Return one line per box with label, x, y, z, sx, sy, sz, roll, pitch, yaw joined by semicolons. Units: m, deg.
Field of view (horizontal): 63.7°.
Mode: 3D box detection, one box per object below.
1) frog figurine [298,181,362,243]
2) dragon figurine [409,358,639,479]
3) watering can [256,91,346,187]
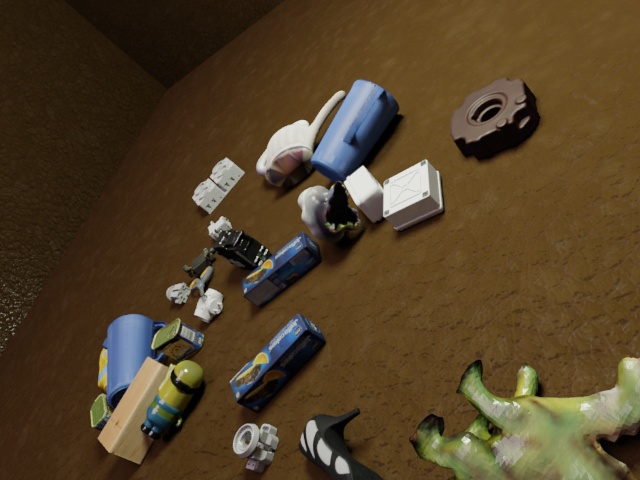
frog figurine;0.003;-0.058;1.147;0.136;0.124;0.159;43;-20;-22
dragon figurine;0.232;0.275;0.558;0.120;0.411;0.246;41;-4;-40
watering can;-0.057;-0.283;1.483;0.344;0.230;0.102;-35;-55;21
